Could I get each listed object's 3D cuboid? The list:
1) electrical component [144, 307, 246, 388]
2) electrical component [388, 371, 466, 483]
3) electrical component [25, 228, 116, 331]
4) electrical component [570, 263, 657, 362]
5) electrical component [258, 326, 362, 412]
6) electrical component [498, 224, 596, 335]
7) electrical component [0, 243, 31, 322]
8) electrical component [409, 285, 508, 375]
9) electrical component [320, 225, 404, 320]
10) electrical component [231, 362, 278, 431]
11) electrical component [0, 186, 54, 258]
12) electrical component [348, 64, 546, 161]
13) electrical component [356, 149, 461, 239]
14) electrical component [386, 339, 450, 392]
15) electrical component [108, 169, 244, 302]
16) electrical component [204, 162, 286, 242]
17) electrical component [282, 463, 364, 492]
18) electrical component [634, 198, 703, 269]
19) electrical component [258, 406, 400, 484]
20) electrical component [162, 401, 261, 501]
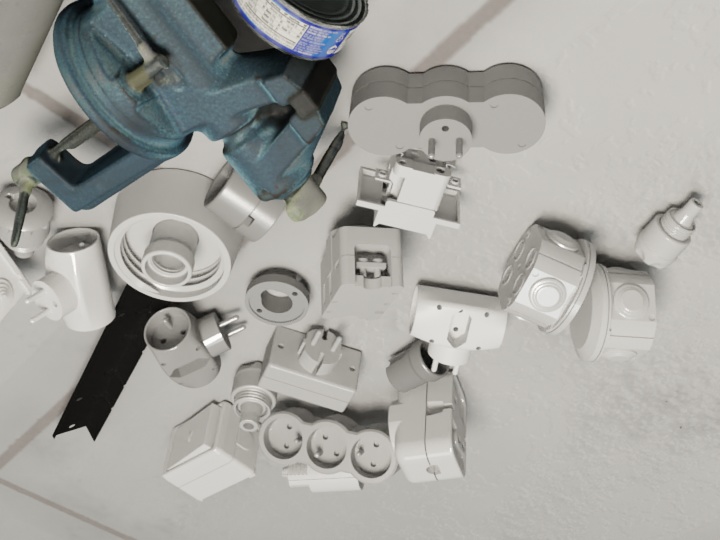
[{"bbox_3d":[-0.140,0.062,0.954,0.079,0.043,0.077,-25,146,0],"label":"electrical component"},{"bbox_3d":[0.062,0.144,0.982,0.059,0.095,0.053,-10,132,16],"label":"electrical component"},{"bbox_3d":[-0.244,0.016,0.889,0.044,0.079,0.077,18,127,32],"label":"electrical component"},{"bbox_3d":[0.204,0.035,0.873,0.051,0.080,0.080,4,135,-6],"label":"electrical component"},{"bbox_3d":[-0.039,0.078,0.963,0.083,0.047,0.075,19,137,-10],"label":"electrical component"},{"bbox_3d":[0.148,0.007,0.850,0.051,0.080,0.080,23,133,-9],"label":"electrical component"},{"bbox_3d":[-0.335,-0.002,0.889,0.100,0.048,0.099,9,140,31],"label":"electrical component"},{"bbox_3d":[0.080,0.055,0.921,0.077,0.043,0.079,9,117,-3],"label":"electrical component"},{"bbox_3d":[0.000,0.000,0.859,0.050,0.055,0.089,2,160,-12],"label":"electrical component"},{"bbox_3d":[-0.099,0.120,0.998,0.043,0.062,0.043,3,135,3],"label":"electrical component"},{"bbox_3d":[-0.274,-0.035,0.876,0.048,0.048,0.062,13,141,-7],"label":"electrical component"},{"bbox_3d":[0.060,-0.102,0.754,0.138,0.073,0.052,0,135,6],"label":"electrical component"},{"bbox_3d":[0.041,-0.065,0.816,0.081,0.042,0.063,12,131,-7],"label":"electrical component"},{"bbox_3d":[0.051,0.086,0.967,0.040,0.040,0.046,35,134,-26],"label":"electrical component"},{"bbox_3d":[-0.150,-0.021,0.865,0.108,0.060,0.108,3,135,3],"label":"electrical component"},{"bbox_3d":[-0.087,-0.057,0.828,0.047,0.055,0.055,33,129,-20],"label":"electrical component"},{"bbox_3d":[-0.039,0.202,1.087,0.081,0.043,0.043,-5,134,11],"label":"electrical component"},{"bbox_3d":[0.243,-0.031,0.834,0.035,0.035,0.061,21,131,-15],"label":"electrical component"},{"bbox_3d":[-0.022,0.165,1.039,0.138,0.074,0.052,9,93,14],"label":"electrical component"},{"bbox_3d":[-0.153,0.179,1.063,0.096,0.061,0.061,-30,125,30],"label":"electrical component"}]
